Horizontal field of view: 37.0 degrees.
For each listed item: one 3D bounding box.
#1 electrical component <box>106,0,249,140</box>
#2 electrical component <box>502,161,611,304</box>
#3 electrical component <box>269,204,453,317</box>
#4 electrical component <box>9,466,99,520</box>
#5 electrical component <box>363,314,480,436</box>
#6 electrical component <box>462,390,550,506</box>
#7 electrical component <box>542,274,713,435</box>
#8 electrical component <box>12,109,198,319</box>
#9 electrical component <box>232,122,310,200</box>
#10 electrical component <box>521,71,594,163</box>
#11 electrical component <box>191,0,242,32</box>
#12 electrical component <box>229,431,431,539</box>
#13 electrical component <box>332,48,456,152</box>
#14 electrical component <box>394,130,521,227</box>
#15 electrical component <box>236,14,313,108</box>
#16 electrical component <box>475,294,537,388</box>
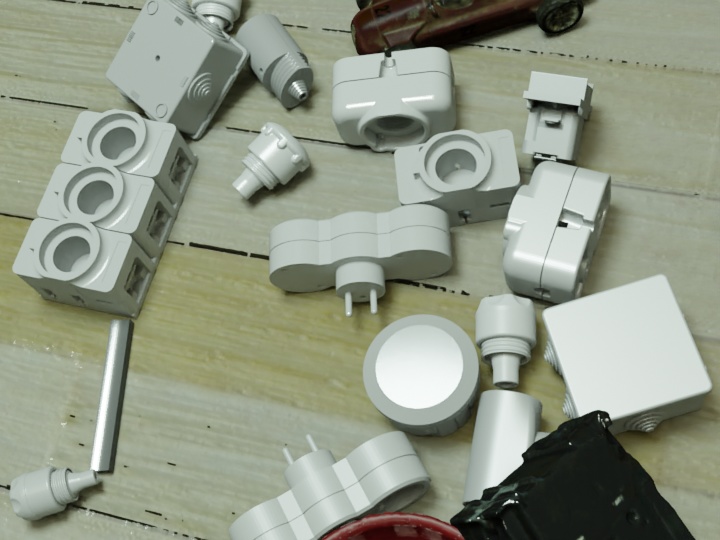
[{"bbox_3d":[-0.155,-0.171,0.899,0.100,0.048,0.099,40,105,25],"label":"electrical component"},{"bbox_3d":[0.140,-0.028,0.780,0.059,0.053,0.095,15,70,19],"label":"electrical component"},{"bbox_3d":[0.000,0.000,0.800,0.138,0.052,0.073,-7,64,10],"label":"electrical component"},{"bbox_3d":[-0.222,0.160,0.787,0.061,0.035,0.035,-17,63,2],"label":"electrical component"},{"bbox_3d":[0.045,0.076,0.755,0.080,0.051,0.080,-5,64,11],"label":"electrical component"},{"bbox_3d":[0.114,0.126,0.721,0.079,0.043,0.077,6,67,15],"label":"electrical component"},{"bbox_3d":[0.180,0.062,0.732,0.100,0.048,0.099,-17,63,4],"label":"electrical component"},{"bbox_3d":[-0.203,-0.048,0.863,0.089,0.061,0.150,11,68,17],"label":"electrical component"},{"bbox_3d":[-0.075,-0.084,0.862,0.062,0.048,0.048,-45,64,-2],"label":"electrical component"},{"bbox_3d":[0.148,-0.113,0.808,0.042,0.081,0.063,10,97,18],"label":"electrical component"},{"bbox_3d":[-0.126,-0.226,0.940,0.048,0.048,0.062,2,73,14],"label":"electrical component"},{"bbox_3d":[-0.028,0.148,0.738,0.138,0.052,0.073,-30,63,-2],"label":"electrical component"},{"bbox_3d":[0.027,-0.134,0.855,0.095,0.053,0.059,-5,65,11],"label":"electrical component"},{"bbox_3d":[0.075,-0.069,0.813,0.089,0.055,0.050,-9,64,9],"label":"electrical component"},{"bbox_3d":[-0.067,-0.172,0.900,0.043,0.043,0.081,-33,63,-3],"label":"electrical component"},{"bbox_3d":[0.103,0.051,0.758,0.043,0.043,0.062,-2,66,12],"label":"electrical component"}]
